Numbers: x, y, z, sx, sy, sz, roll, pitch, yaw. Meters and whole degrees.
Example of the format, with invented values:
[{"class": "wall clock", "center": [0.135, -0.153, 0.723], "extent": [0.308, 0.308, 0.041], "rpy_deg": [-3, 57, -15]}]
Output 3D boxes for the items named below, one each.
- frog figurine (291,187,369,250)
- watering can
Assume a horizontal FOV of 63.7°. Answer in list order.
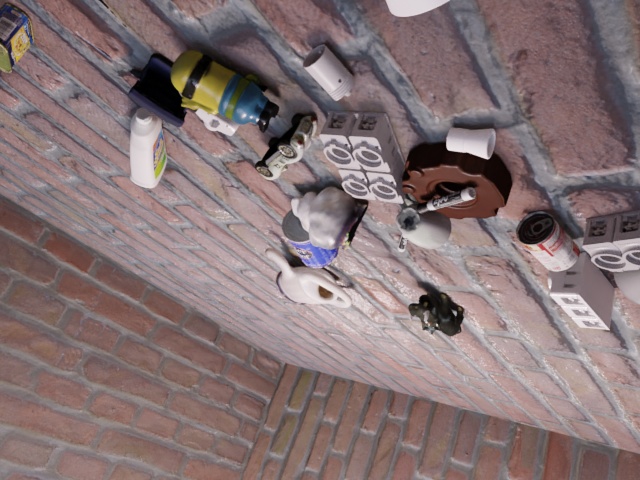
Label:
[{"class": "frog figurine", "center": [0.003, -0.055, 1.096], "extent": [0.160, 0.125, 0.134], "rpy_deg": [27, 125, 13]}, {"class": "watering can", "center": [-0.060, 0.117, 1.553], "extent": [0.344, 0.106, 0.223], "rpy_deg": [34, 157, -25]}]
